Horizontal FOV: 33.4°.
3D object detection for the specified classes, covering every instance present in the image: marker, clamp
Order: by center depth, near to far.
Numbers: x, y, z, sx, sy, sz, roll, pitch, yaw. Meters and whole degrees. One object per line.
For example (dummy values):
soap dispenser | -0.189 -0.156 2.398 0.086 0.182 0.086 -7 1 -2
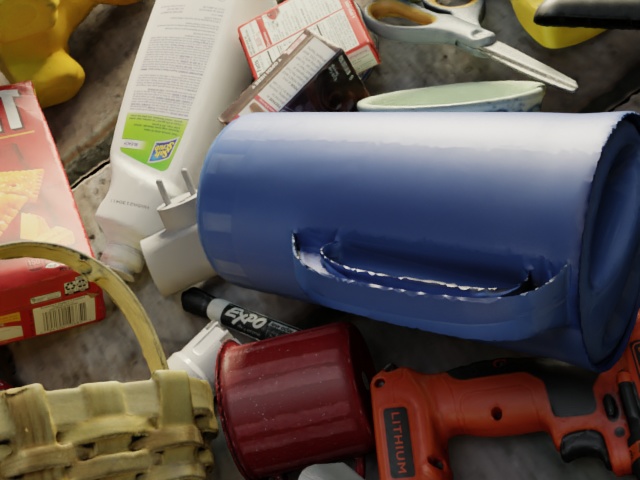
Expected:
clamp | 0.225 -0.141 0.680 0.171 0.039 0.120 -38 92 -2
marker | -0.049 0.057 0.733 0.121 0.020 0.020 19 72 32

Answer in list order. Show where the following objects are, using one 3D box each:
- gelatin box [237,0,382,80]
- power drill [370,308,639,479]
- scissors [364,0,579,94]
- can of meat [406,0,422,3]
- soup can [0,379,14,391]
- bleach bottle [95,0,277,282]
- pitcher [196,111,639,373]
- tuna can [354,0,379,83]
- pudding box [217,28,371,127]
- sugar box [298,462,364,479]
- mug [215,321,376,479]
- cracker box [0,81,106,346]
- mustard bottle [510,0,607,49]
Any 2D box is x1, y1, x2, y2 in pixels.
gelatin box | -0.010 -0.141 0.774 0.089 0.030 0.073 -27 57 10
power drill | 0.128 0.119 0.594 0.188 0.057 0.184 -15 54 14
scissors | 0.118 -0.145 0.735 0.096 0.016 0.202 -35 41 -31
can of meat | 0.054 -0.241 0.809 0.057 0.084 0.102 -6 61 21
soup can | -0.263 0.120 0.769 0.102 0.068 0.068 22 74 34
bleach bottle | -0.117 -0.089 0.821 0.103 0.068 0.250 8 70 31
pitcher | 0.049 -0.008 0.588 0.243 0.149 0.145 7 72 30
tuna can | 0.000 -0.147 0.813 0.086 0.033 0.086 -11 59 19
pudding box | -0.009 -0.079 0.732 0.090 0.113 0.039 -47 58 -4
sugar box | -0.007 0.219 0.574 0.093 0.048 0.176 33 104 35
mug | -0.007 0.108 0.649 0.081 0.093 0.117 -15 79 12
cracker box | -0.270 -0.018 0.805 0.164 0.072 0.214 -14 53 -19
mustard bottle | 0.148 -0.222 0.769 0.096 0.058 0.192 -32 54 -3
